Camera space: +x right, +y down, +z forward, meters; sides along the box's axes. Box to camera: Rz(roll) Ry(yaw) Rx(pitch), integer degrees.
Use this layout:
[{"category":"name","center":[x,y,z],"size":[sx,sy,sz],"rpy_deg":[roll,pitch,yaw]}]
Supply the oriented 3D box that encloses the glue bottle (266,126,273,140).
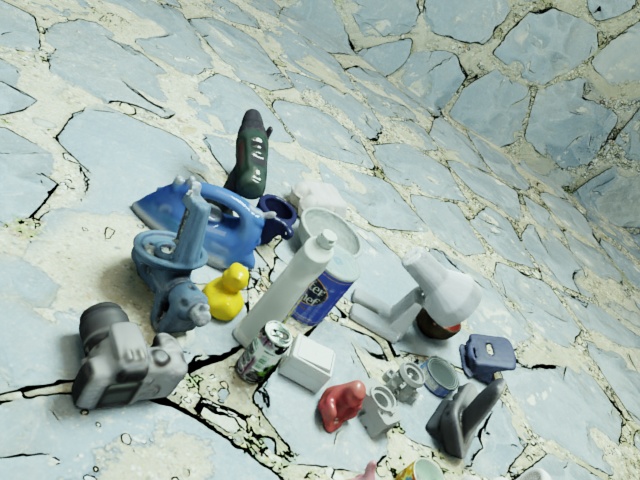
[{"category":"glue bottle","center":[-0.152,-0.193,1.320],"size":[0.037,0.173,0.078],"rpy_deg":[16,36,-31]}]

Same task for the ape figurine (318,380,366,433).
[{"category":"ape figurine","center":[0.043,0.272,0.969],"size":[0.078,0.092,0.076],"rpy_deg":[20,34,-27]}]

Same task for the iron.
[{"category":"iron","center":[-0.216,-0.053,1.096],"size":[0.259,0.141,0.118],"rpy_deg":[27,32,-16]}]

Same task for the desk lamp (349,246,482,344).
[{"category":"desk lamp","center":[0.204,0.122,1.219],"size":[0.203,0.213,0.118],"rpy_deg":[30,31,-12]}]

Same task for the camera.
[{"category":"camera","center":[-0.271,0.150,0.803],"size":[0.144,0.100,0.136],"rpy_deg":[4,44,-43]}]

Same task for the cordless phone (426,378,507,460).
[{"category":"cordless phone","center":[0.301,0.313,1.086],"size":[0.094,0.185,0.148],"rpy_deg":[42,31,8]}]

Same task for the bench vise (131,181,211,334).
[{"category":"bench vise","center":[-0.208,0.029,0.915],"size":[0.207,0.219,0.122],"rpy_deg":[45,31,14]}]

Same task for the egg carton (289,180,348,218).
[{"category":"egg carton","center":[-0.003,-0.095,1.444],"size":[0.151,0.069,0.107],"rpy_deg":[3,45,-44]}]

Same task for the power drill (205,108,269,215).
[{"category":"power drill","center":[-0.172,-0.140,1.193],"size":[0.076,0.208,0.229],"rpy_deg":[18,35,-29]}]

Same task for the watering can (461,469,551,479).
[{"category":"watering can","center":[0.305,0.437,0.913],"size":[0.173,0.194,0.101],"rpy_deg":[28,31,-14]}]

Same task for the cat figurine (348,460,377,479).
[{"category":"cat figurine","center":[0.097,0.388,0.842],"size":[0.067,0.117,0.127],"rpy_deg":[-1,47,-46]}]

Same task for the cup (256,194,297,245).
[{"category":"cup","center":[-0.102,-0.027,1.223],"size":[0.092,0.095,0.117],"rpy_deg":[1,45,-45]}]

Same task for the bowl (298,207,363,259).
[{"category":"bowl","center":[0.012,0.005,1.318],"size":[0.168,0.074,0.167],"rpy_deg":[26,32,-18]}]

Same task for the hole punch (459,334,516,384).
[{"category":"hole punch","center":[0.388,0.269,1.329],"size":[0.101,0.091,0.108],"rpy_deg":[28,31,-14]}]

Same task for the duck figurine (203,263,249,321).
[{"category":"duck figurine","center":[-0.159,0.085,1.022],"size":[0.078,0.086,0.104],"rpy_deg":[27,32,-17]}]
